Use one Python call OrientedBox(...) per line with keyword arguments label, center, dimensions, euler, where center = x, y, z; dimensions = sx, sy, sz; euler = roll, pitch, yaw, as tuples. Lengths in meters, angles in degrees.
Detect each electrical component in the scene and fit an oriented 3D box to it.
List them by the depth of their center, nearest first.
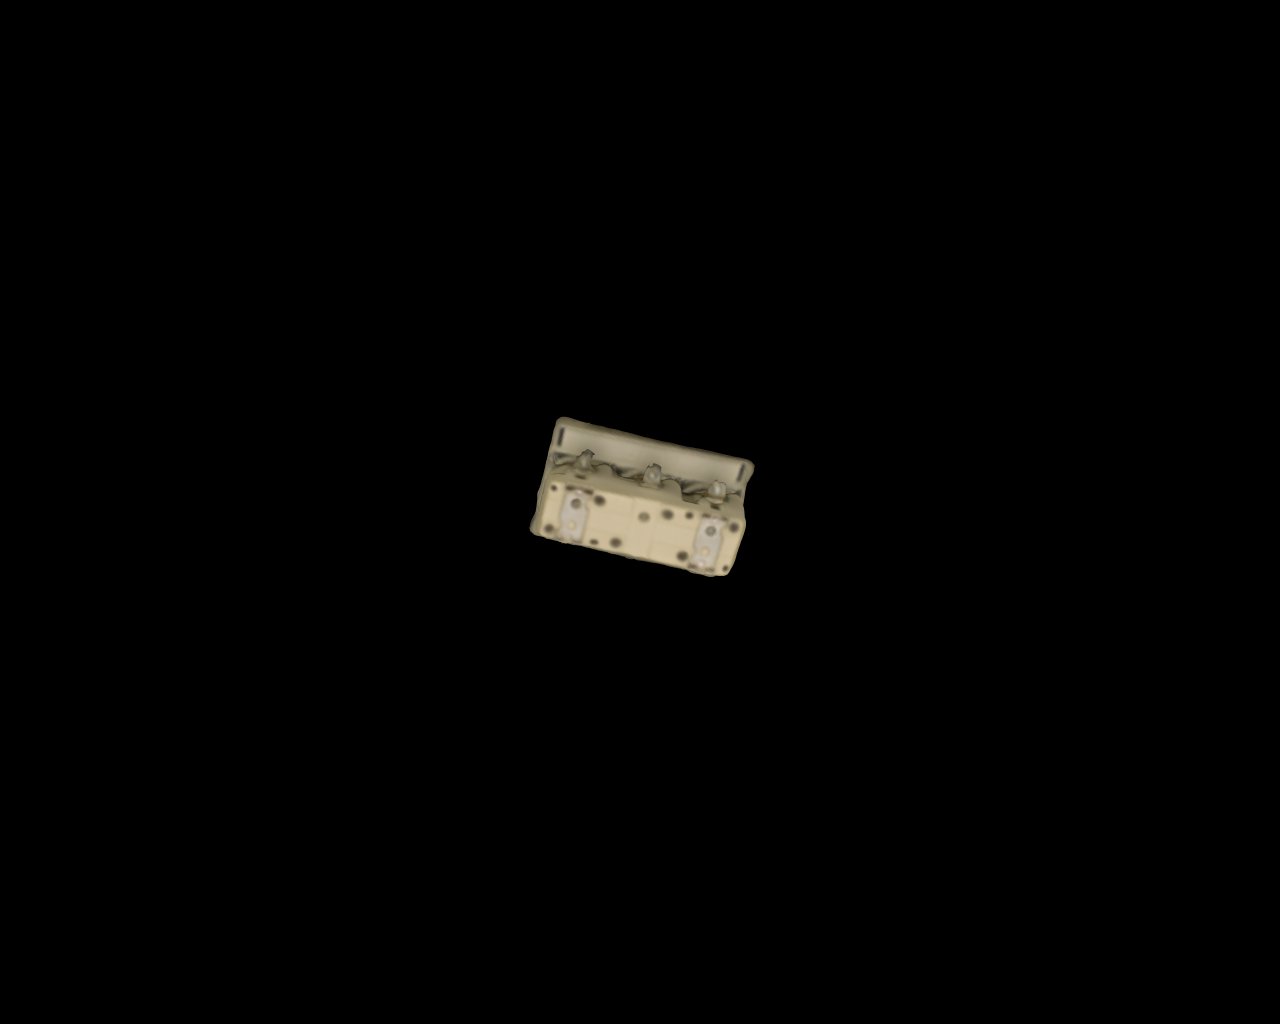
OrientedBox(label="electrical component", center=(0.001, -0.003, 0.650), dimensions=(0.121, 0.078, 0.063), euler=(14, 26, -7))
